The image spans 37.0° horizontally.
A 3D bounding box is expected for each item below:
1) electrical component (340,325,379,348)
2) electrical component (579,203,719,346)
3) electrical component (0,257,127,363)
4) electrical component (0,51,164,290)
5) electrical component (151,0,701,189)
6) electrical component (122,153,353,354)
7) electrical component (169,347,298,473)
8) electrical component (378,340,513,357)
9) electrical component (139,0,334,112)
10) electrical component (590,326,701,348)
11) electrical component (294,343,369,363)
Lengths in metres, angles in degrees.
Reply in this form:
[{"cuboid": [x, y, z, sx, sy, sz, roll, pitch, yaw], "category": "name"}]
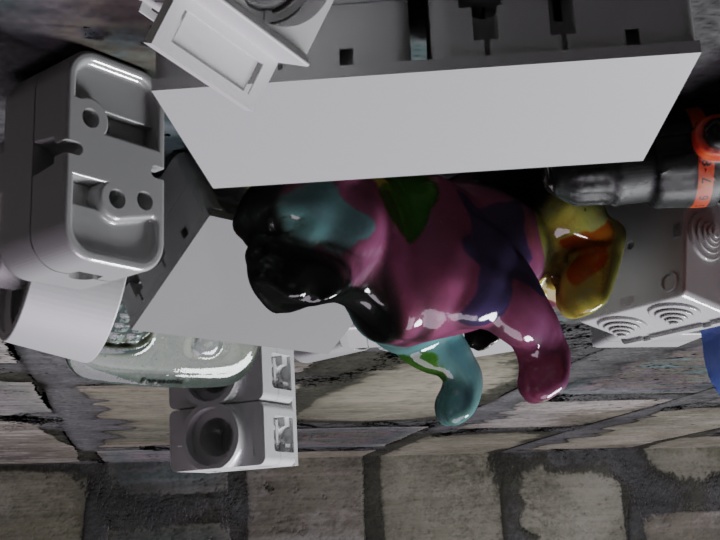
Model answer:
[{"cuboid": [0.005, 0.025, 0.834, 0.061, 0.061, 0.096, -3, 166, 1], "category": "electrical component"}, {"cuboid": [0.181, -0.008, 0.656, 0.048, 0.099, 0.100, 20, 156, -29], "category": "electrical component"}, {"cuboid": [-0.174, -0.005, 0.607, 0.060, 0.108, 0.108, 12, 160, -27], "category": "electrical component"}, {"cuboid": [-0.128, -0.042, 0.485, 0.059, 0.095, 0.054, -14, 162, 38], "category": "electrical component"}, {"cuboid": [0.023, -0.083, 0.421, 0.186, 0.060, 0.105, -3, 166, 3], "category": "electrical component"}, {"cuboid": [-0.062, -0.008, 0.646, 0.150, 0.061, 0.089, 12, 127, -43], "category": "electrical component"}, {"cuboid": [-0.107, 0.087, 0.879, 0.089, 0.150, 0.062, -10, 165, 25], "category": "electrical component"}, {"cuboid": [0.082, 0.039, 0.911, 0.109, 0.056, 0.109, -12, 163, 33], "category": "electrical component"}, {"cuboid": [-0.039, -0.097, 0.337, 0.042, 0.081, 0.064, 32, 173, -42], "category": "electrical component"}, {"cuboid": [0.244, 0.029, 0.888, 0.096, 0.061, 0.061, 0, 165, -11], "category": "electrical component"}, {"cuboid": [-0.040, 0.057, 0.989, 0.079, 0.043, 0.077, 11, 160, -43], "category": "electrical component"}]
